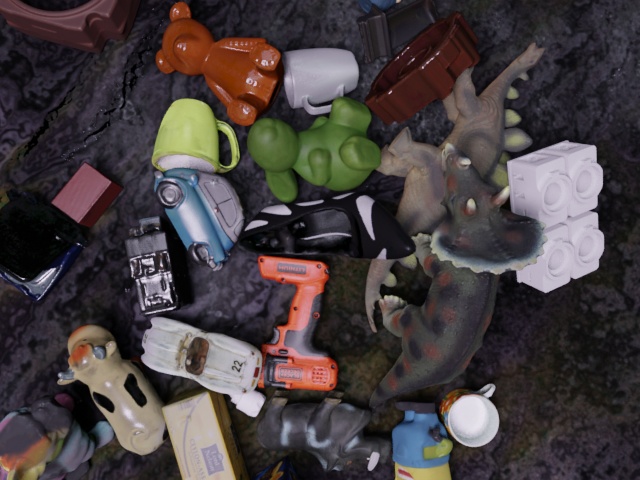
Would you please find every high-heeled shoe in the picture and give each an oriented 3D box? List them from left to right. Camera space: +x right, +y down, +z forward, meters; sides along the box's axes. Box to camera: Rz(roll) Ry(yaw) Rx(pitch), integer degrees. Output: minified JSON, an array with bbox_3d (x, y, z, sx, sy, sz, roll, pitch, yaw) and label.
[{"bbox_3d":[-0.001,-0.002,0.721,0.145,0.249,0.086,-29,120,-26],"label":"high-heeled shoe"}]

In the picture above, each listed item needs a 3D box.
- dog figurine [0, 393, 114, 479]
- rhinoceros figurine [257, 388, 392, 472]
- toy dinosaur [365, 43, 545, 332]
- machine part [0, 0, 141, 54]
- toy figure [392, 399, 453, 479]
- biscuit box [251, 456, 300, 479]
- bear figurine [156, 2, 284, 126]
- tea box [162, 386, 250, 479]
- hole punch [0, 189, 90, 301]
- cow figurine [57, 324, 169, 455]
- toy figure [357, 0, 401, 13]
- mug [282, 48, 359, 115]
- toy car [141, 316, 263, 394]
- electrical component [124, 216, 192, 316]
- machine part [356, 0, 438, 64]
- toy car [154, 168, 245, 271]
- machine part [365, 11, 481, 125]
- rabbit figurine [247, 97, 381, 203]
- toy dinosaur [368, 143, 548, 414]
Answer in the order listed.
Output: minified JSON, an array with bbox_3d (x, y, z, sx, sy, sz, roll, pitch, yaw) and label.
[{"bbox_3d":[-0.366,0.273,0.668,0.108,0.219,0.191,39,83,5],"label":"dog figurine"},{"bbox_3d":[0.006,0.269,0.754,0.190,0.073,0.112,9,83,-1],"label":"rhinoceros figurine"},{"bbox_3d":[0.181,-0.087,0.784,0.198,0.105,0.471,40,92,-2],"label":"toy dinosaur"},{"bbox_3d":[-0.376,-0.399,0.801,0.201,0.087,0.201,16,82,0],"label":"machine part"},{"bbox_3d":[0.146,0.316,0.752,0.089,0.082,0.180,1,81,-5],"label":"toy figure"},{"bbox_3d":[-0.055,0.338,0.679,0.063,0.202,0.059,-28,85,-6],"label":"biscuit box"},{"bbox_3d":[-0.152,-0.259,0.774,0.196,0.132,0.120,28,106,-4],"label":"bear figurine"},{"bbox_3d":[-0.150,0.289,0.734,0.068,0.098,0.169,-19,87,-3],"label":"tea box"},{"bbox_3d":[-0.414,0.012,0.767,0.142,0.092,0.116,32,54,4],"label":"hole punch"},{"bbox_3d":[-0.274,0.200,0.723,0.085,0.127,0.195,-34,89,-8],"label":"cow figurine"},{"bbox_3d":[0.122,-0.417,0.838,0.064,0.058,0.154,43,81,-26],"label":"toy figure"},{"bbox_3d":[0.006,-0.237,0.797,0.107,0.080,0.110,-15,59,-9],"label":"mug"},{"bbox_3d":[-0.168,0.156,0.737,0.202,0.056,0.073,10,82,27],"label":"toy car"},{"bbox_3d":[-0.223,0.036,0.748,0.058,0.115,0.134,-11,86,-5],"label":"electrical component"},{"bbox_3d":[0.120,-0.331,0.825,0.139,0.039,0.084,-29,128,-13],"label":"machine part"},{"bbox_3d":[-0.160,-0.041,0.761,0.103,0.109,0.161,-31,88,-6],"label":"toy car"},{"bbox_3d":[0.144,-0.239,0.761,0.056,0.179,0.179,43,84,-20],"label":"machine part"},{"bbox_3d":[-0.026,-0.129,0.753,0.170,0.159,0.121,5,66,-26],"label":"rabbit figurine"},{"bbox_3d":[0.157,0.093,0.676,0.131,0.192,0.404,15,100,-4],"label":"toy dinosaur"}]
